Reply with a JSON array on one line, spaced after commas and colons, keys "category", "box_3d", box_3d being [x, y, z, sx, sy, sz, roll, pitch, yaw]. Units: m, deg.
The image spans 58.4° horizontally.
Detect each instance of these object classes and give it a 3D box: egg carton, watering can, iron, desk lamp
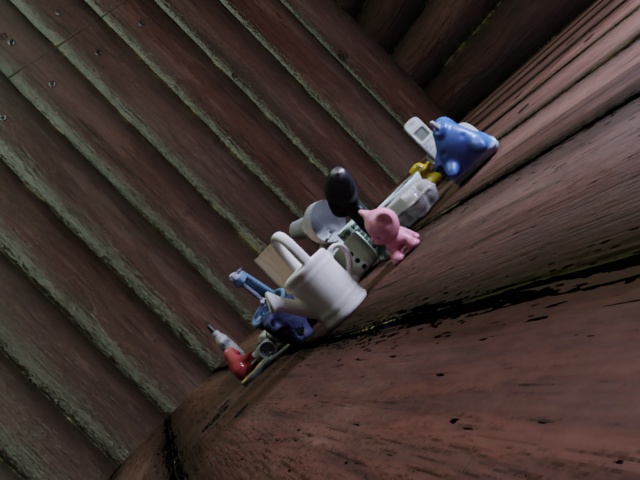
[{"category": "egg carton", "box_3d": [0.208, -0.078, 1.328, 0.107, 0.069, 0.150, -45, 1, -35]}, {"category": "watering can", "box_3d": [-0.022, 0.066, 1.025, 0.173, 0.194, 0.101, -45, 1, -37]}, {"category": "iron", "box_3d": [0.302, -0.220, 1.255, 0.118, 0.141, 0.259, -44, 1, 23]}, {"category": "desk lamp", "box_3d": [0.015, 0.006, 1.619, 0.118, 0.213, 0.203, -45, 1, -33]}]

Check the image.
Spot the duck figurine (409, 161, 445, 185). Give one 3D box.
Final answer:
[{"category": "duck figurine", "box_3d": [0.292, -0.178, 1.639, 0.104, 0.086, 0.078, -44, 1, 29]}]

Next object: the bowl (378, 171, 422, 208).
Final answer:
[{"category": "bowl", "box_3d": [0.222, -0.099, 1.514, 0.167, 0.074, 0.167, -45, 1, 1]}]

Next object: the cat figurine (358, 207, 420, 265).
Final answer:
[{"category": "cat figurine", "box_3d": [0.120, -0.021, 1.039, 0.067, 0.117, 0.128, -44, 1, 10]}]

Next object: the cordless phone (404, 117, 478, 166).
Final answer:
[{"category": "cordless phone", "box_3d": [0.330, -0.284, 1.551, 0.147, 0.185, 0.094, -44, 1, 1]}]

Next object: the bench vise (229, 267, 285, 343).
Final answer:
[{"category": "bench vise", "box_3d": [-0.144, 0.160, 1.495, 0.121, 0.219, 0.207, -45, 1, -1]}]

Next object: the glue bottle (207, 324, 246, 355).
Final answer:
[{"category": "glue bottle", "box_3d": [-0.257, 0.302, 1.616, 0.037, 0.173, 0.078, -45, 1, -26]}]

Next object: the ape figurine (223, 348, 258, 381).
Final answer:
[{"category": "ape figurine", "box_3d": [-0.211, 0.316, 1.488, 0.077, 0.092, 0.076, -44, 1, 34]}]

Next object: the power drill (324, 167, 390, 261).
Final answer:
[{"category": "power drill", "box_3d": [0.088, -0.056, 1.189, 0.076, 0.208, 0.229, -45, 1, -7]}]

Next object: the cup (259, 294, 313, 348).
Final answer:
[{"category": "cup", "box_3d": [-0.065, 0.175, 1.156, 0.091, 0.095, 0.118, -44, 1, 20]}]

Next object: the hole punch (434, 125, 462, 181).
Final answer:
[{"category": "hole punch", "box_3d": [0.334, -0.220, 1.440, 0.101, 0.091, 0.108, -45, 1, -36]}]
